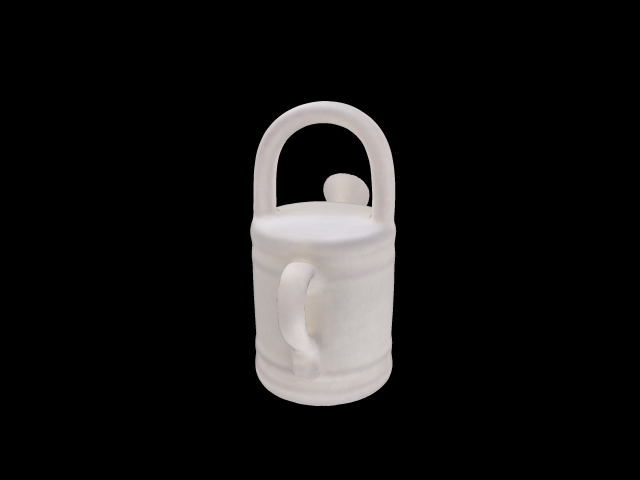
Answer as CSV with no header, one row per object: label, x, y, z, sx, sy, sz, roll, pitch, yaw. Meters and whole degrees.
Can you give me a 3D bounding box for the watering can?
watering can,0.001,0.001,0.400,0.101,0.194,0.172,-3,20,-9
